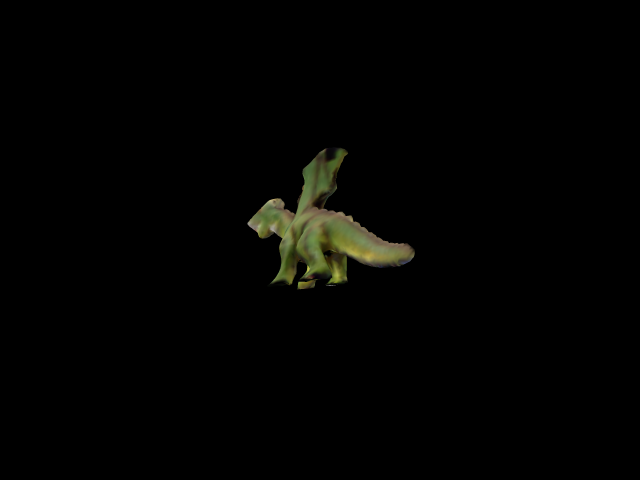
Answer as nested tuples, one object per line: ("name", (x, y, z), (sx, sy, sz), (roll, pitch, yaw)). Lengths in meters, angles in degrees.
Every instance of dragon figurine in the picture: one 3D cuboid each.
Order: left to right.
("dragon figurine", (0.003, -0.043, 0.850), (0.121, 0.246, 0.406), (14, -20, -38))
